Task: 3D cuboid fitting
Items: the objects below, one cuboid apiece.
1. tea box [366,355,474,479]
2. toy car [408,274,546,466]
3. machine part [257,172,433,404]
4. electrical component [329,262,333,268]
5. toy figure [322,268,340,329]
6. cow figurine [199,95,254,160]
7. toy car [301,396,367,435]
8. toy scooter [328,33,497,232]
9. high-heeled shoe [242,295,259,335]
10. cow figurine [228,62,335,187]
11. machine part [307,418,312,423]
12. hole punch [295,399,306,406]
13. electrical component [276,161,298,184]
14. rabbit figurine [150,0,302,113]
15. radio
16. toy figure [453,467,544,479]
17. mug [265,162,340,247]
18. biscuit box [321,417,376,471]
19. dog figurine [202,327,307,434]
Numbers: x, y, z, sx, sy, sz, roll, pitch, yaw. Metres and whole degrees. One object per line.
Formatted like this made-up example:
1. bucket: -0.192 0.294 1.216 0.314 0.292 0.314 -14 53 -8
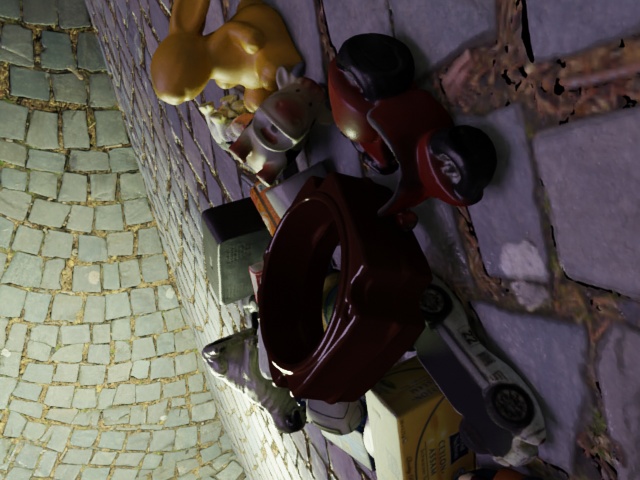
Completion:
1. tea box: 0.112 0.217 0.593 0.068 0.098 0.169 36 143 56
2. toy car: 0.133 0.117 0.511 0.202 0.056 0.073 55 148 30
3. machine part: 0.010 0.047 0.559 0.201 0.087 0.201 -55 35 34
4. electrical component: -0.002 -0.002 0.767 0.094 0.021 0.063 66 158 10
5. toy figure: 0.036 0.082 0.680 0.180 0.082 0.089 -176 78 -72
6. cow figurine: -0.135 -0.172 0.869 0.168 0.068 0.098 43 153 54
7. toy car: 0.024 0.212 0.739 0.109 0.103 0.161 13 142 21
8. toy scooter: 0.066 -0.080 0.468 0.184 0.075 0.135 54 156 24
9. high-heeled shoe: -0.091 0.109 1.065 0.248 0.086 0.145 -41 39 49
10. cow figurine: -0.045 -0.131 0.639 0.085 0.127 0.195 39 178 -7
11. machine part: -0.038 0.276 1.067 0.179 0.056 0.179 51 153 37
12. hole punch: -0.008 0.202 0.887 0.142 0.092 0.115 65 155 21
13. electrical component: -0.065 -0.115 0.784 0.078 0.045 0.102 27 133 58
14. rabbit figurine: -0.127 -0.230 0.655 0.162 0.173 0.122 69 163 -11
15. radio: -0.131 0.020 0.948 0.073 0.131 0.229 60 157 25
16. toy figure: 0.179 0.251 0.519 0.154 0.064 0.058 130 154 -61
17. mug: -0.016 -0.033 0.697 0.107 0.081 0.109 61 154 -6
18. biscuit box: 0.056 0.291 0.843 0.203 0.063 0.059 -11 99 68
19. dog figurine: -0.120 0.262 0.968 0.172 0.121 0.190 -15 92 38
